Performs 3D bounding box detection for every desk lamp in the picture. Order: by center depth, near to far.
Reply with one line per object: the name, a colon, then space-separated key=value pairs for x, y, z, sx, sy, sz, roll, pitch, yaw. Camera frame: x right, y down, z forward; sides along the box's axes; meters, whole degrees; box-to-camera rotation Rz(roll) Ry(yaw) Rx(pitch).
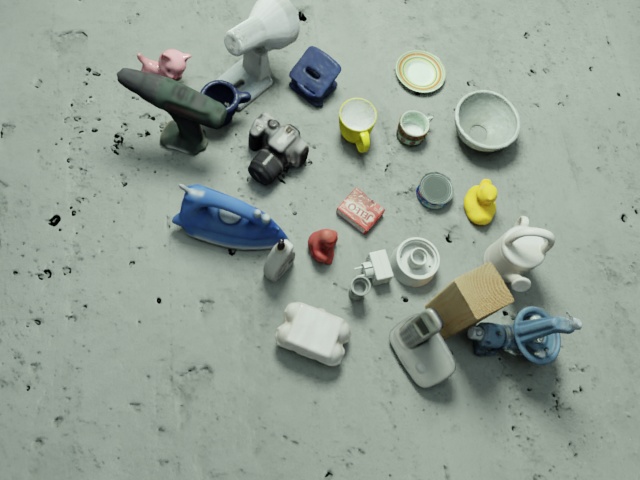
desk lamp: x=-0.151 y=-0.444 z=1.339 sx=0.118 sy=0.213 sz=0.203 roll=41 pitch=71 yaw=9

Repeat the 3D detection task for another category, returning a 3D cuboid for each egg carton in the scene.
egg carton: x=-0.013 y=0.195 z=1.198 sx=0.150 sy=0.069 sz=0.107 roll=21 pitch=69 yaw=1

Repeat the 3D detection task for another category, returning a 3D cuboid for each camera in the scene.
camera: x=-0.115 y=-0.207 z=1.316 sx=0.143 sy=0.101 sz=0.137 roll=36 pitch=70 yaw=7

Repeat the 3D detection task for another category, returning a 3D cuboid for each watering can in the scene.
watering can: x=0.440 y=0.027 z=1.247 sx=0.101 sy=0.194 sz=0.173 roll=-7 pitch=71 yaw=-9

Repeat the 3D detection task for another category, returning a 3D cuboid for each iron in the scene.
iron: x=-0.185 y=-0.056 z=1.231 sx=0.258 sy=0.141 sz=0.119 roll=16 pitch=69 yaw=-1

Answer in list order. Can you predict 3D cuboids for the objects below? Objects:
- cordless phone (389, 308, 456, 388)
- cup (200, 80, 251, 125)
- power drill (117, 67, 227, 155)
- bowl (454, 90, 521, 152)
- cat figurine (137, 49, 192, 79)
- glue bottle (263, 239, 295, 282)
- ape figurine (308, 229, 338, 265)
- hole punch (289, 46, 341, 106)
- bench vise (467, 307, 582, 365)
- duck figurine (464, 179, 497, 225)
cordless phone: x=0.221 y=0.214 z=1.157 sx=0.094 sy=0.185 sz=0.147 roll=-30 pitch=76 yaw=-16
cup: x=-0.220 y=-0.315 z=1.347 sx=0.118 sy=0.095 sz=0.091 roll=-9 pitch=71 yaw=-10
power drill: x=-0.317 y=-0.278 z=1.260 sx=0.229 sy=0.208 sz=0.076 roll=16 pitch=69 yaw=-1
bowl: x=0.404 y=-0.283 z=1.420 sx=0.167 sy=0.074 sz=0.167 roll=2 pitch=70 yaw=-6
cat figurine: x=-0.369 y=-0.415 z=1.353 sx=0.128 sy=0.117 sz=0.067 roll=10 pitch=69 yaw=-3
glue bottle: x=-0.082 y=0.032 z=1.194 sx=0.037 sy=0.173 sz=0.078 roll=40 pitch=71 yaw=9
ape figurine: x=0.012 y=0.005 z=1.258 sx=0.076 sy=0.092 sz=0.078 roll=44 pitch=71 yaw=10
hole punch: x=-0.012 y=-0.402 z=1.406 sx=0.108 sy=0.091 sz=0.101 roll=38 pitch=70 yaw=8
bench vise: x=0.418 y=0.201 z=1.167 sx=0.207 sy=0.219 sz=0.121 roll=-14 pitch=72 yaw=-11
duck figurine: x=0.385 y=-0.093 z=1.342 sx=0.077 sy=0.086 sz=0.104 roll=6 pitch=69 yaw=-4
